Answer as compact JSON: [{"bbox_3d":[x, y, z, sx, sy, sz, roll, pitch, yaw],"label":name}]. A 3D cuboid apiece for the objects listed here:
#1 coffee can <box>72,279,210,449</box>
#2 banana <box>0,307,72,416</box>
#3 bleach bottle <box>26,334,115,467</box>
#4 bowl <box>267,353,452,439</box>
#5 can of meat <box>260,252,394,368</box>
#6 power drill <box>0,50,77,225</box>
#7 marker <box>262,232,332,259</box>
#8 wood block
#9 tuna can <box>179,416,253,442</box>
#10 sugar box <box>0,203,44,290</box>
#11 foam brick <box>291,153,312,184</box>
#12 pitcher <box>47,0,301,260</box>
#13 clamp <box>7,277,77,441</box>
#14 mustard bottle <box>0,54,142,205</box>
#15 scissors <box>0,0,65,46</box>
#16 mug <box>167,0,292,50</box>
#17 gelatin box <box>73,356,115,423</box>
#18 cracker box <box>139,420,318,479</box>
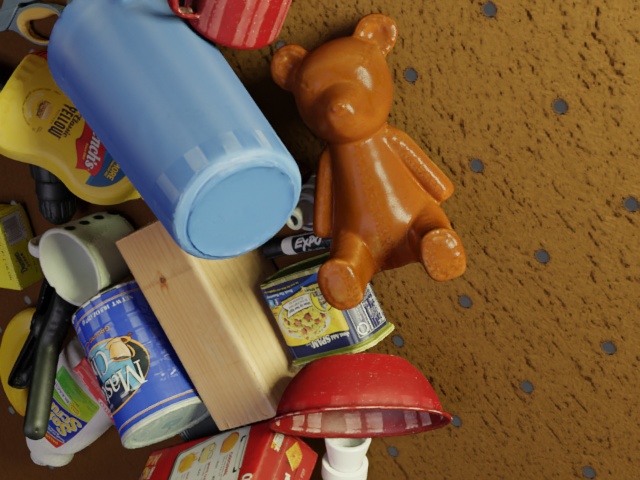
[{"bbox_3d":[-0.174,0.122,1.066,0.103,0.102,0.140,-44,66,42],"label":"coffee can"},{"bbox_3d":[-0.353,0.138,1.279,0.070,0.037,0.198,42,131,12],"label":"banana"},{"bbox_3d":[-0.286,0.204,1.246,0.102,0.067,0.251,47,134,10],"label":"bleach bottle"},{"bbox_3d":[0.033,0.136,0.936,0.162,0.161,0.055,-20,64,42],"label":"bowl"},{"bbox_3d":[0.003,0.060,0.956,0.102,0.057,0.084,-19,99,41],"label":"can of meat"},{"bbox_3d":[-0.328,-0.118,1.115,0.188,0.057,0.184,16,118,27],"label":"power drill"},{"bbox_3d":[-0.006,0.001,0.958,0.121,0.020,0.020,-10,106,40],"label":"marker"},{"bbox_3d":[-0.091,0.064,1.007,0.091,0.090,0.206,-22,98,43],"label":"wood block"},{"bbox_3d":[-0.112,0.189,1.125,0.086,0.033,0.086,17,122,30],"label":"tuna can"},{"bbox_3d":[-0.402,0.003,1.240,0.177,0.048,0.093,2,114,35],"label":"sugar box"},{"bbox_3d":[-0.056,-0.055,0.944,0.078,0.052,0.051,36,130,18],"label":"foam brick"},{"bbox_3d":[-0.116,-0.091,0.865,0.145,0.149,0.243,-47,53,14],"label":"pitcher"},{"bbox_3d":[-0.300,0.097,1.170,0.165,0.036,0.210,15,90,64],"label":"clamp"},{"bbox_3d":[-0.214,-0.088,1.010,0.191,0.096,0.058,30,162,-9],"label":"mustard bottle"},{"bbox_3d":[-0.324,-0.238,1.076,0.202,0.016,0.096,11,117,33],"label":"scissors"},{"bbox_3d":[-0.069,-0.202,0.838,0.093,0.117,0.082,48,138,23],"label":"mug"},{"bbox_3d":[-0.206,0.141,1.133,0.073,0.089,0.030,51,131,4],"label":"gelatin box"},{"bbox_3d":[-0.115,0.277,1.041,0.072,0.164,0.214,42,139,-24],"label":"cracker box"}]
